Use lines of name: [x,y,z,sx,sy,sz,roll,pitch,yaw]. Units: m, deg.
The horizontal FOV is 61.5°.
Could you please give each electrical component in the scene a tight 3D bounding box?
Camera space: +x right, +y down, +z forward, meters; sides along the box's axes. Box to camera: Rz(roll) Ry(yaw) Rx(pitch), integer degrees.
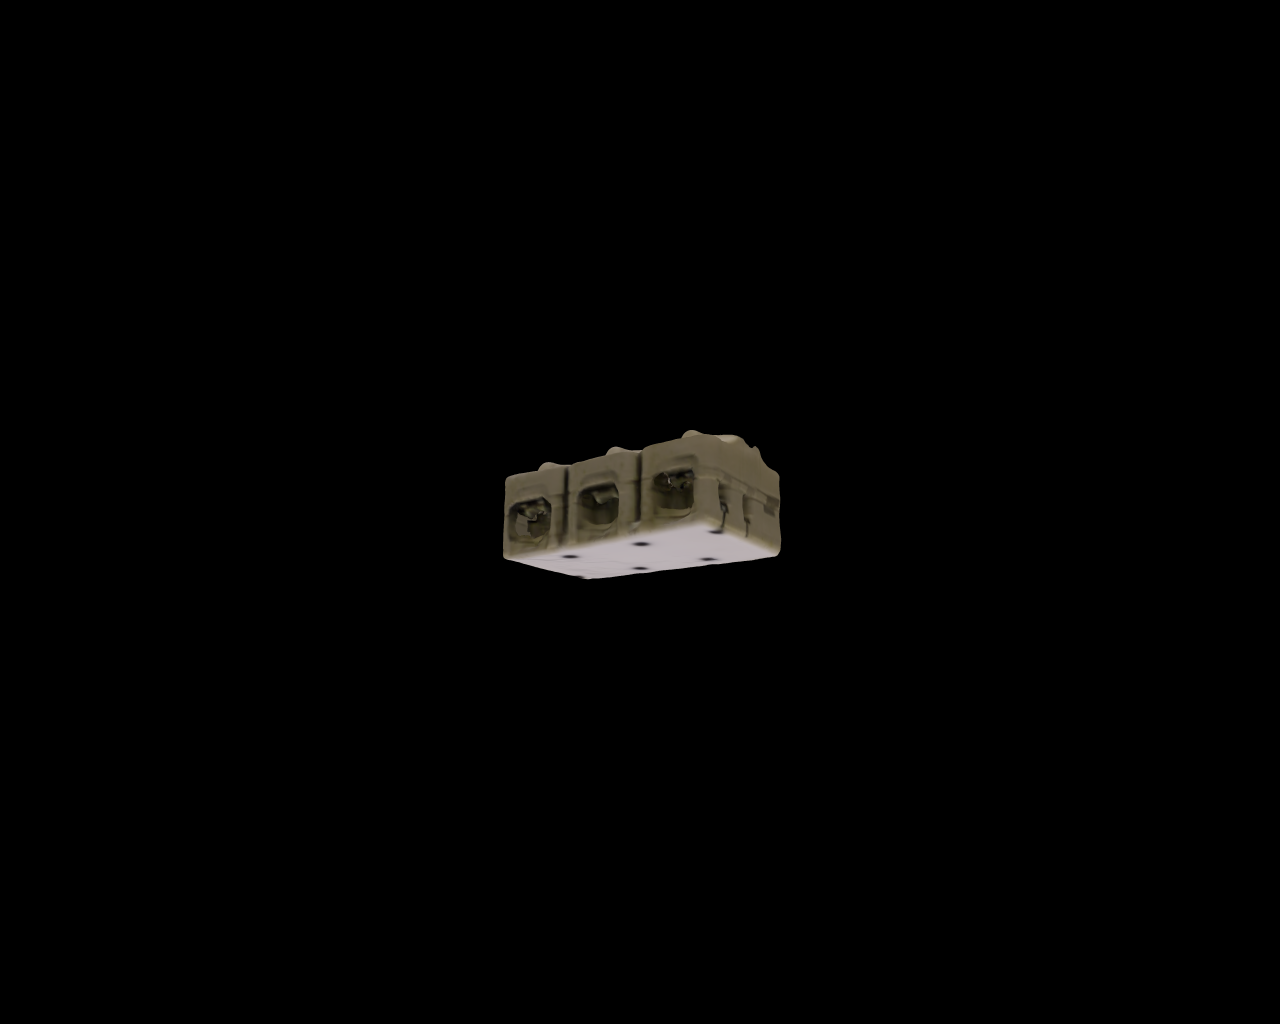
electrical component: [0.001,-0.003,0.650,0.150,0.062,0.089,-10,-18,33]
